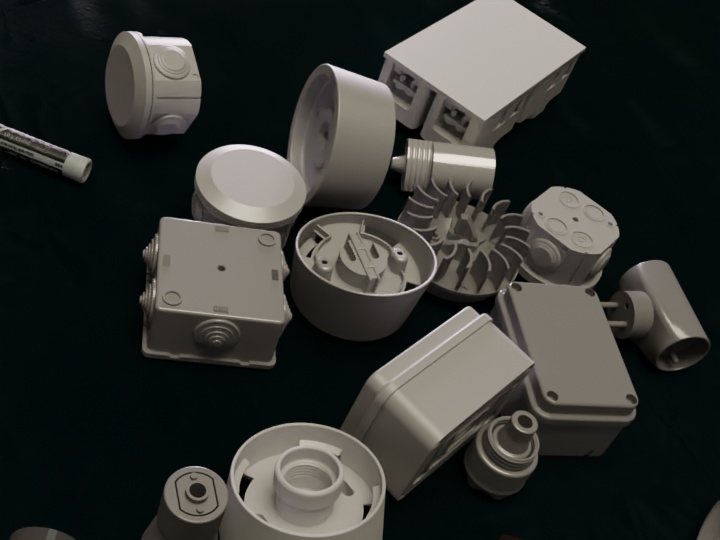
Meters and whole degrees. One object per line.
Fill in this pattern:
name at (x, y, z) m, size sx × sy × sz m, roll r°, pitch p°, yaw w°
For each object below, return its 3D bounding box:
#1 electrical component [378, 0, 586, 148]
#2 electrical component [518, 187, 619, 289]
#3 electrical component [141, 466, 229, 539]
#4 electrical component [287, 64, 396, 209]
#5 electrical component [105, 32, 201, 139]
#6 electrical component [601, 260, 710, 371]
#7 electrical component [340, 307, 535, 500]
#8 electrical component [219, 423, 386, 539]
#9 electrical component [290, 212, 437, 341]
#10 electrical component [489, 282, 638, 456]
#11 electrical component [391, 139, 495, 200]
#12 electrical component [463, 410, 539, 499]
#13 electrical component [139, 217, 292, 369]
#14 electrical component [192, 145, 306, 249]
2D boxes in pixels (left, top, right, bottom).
electrical component at (0.107, -0.174, 0.970) m, size 0.105 × 0.060 × 0.186 m, roll 37°, pitch 46°, yaw 16°
electrical component at (0.161, -0.023, 0.852) m, size 0.080 × 0.051 × 0.080 m, roll 11°, pitch 45°, yaw -11°
electrical component at (-0.094, 0.137, 0.588) m, size 0.044 × 0.065 × 0.044 m, roll 11°, pitch 45°, yaw -11°
electrical component at (-0.009, -0.097, 0.821) m, size 0.060 × 0.108 × 0.108 m, roll 9°, pitch 45°, yaw -22°
electrical component at (-0.160, -0.141, 0.822) m, size 0.051 × 0.080 × 0.080 m, roll -6°, pitch 50°, yaw -33°
electrical component at (0.217, 0.035, 0.823) m, size 0.079 × 0.044 × 0.077 m, roll 1°, pitch 48°, yaw -20°
electrical component at (0.048, 0.083, 0.688) m, size 0.057 × 0.078 × 0.113 m, roll 44°, pitch 48°, yaw 17°
electrical component at (-0.032, 0.140, 0.629) m, size 0.099 × 0.064 × 0.099 m, roll 7°, pitch 34°, yaw -5°
electrical component at (0.000, 0.000, 0.757) m, size 0.099 × 0.064 × 0.099 m, roll 10°, pitch 47°, yaw -11°
electrical component at (0.137, 0.067, 0.752) m, size 0.078 × 0.057 × 0.113 m, roll 4°, pitch 47°, yaw -18°
electrical component at (0.066, -0.082, 0.876) m, size 0.081 × 0.043 × 0.043 m, roll 6°, pitch 46°, yaw -5°
electrical component at (0.094, 0.114, 0.686) m, size 0.043 × 0.062 × 0.043 m, roll 11°, pitch 45°, yaw -11°
electrical component at (-0.097, 0.014, 0.718) m, size 0.100 × 0.048 × 0.099 m, roll 7°, pitch 46°, yaw -15°
electrical component at (-0.083, -0.049, 0.782) m, size 0.080 × 0.051 × 0.080 m, roll 11°, pitch 45°, yaw -11°
